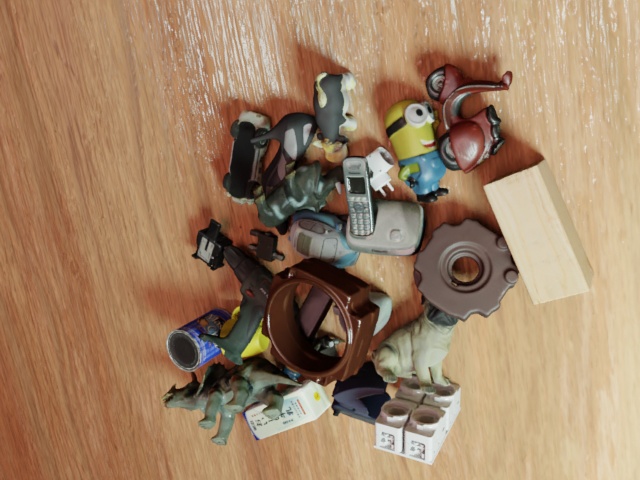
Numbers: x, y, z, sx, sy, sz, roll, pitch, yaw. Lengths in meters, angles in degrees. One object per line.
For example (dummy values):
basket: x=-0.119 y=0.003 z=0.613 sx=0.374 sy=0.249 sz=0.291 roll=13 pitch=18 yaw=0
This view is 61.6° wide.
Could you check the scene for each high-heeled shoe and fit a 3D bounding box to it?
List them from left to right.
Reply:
high-heeled shoe: x=-0.051 y=-0.133 z=1.093 sx=0.145 sy=0.086 sz=0.248 roll=-13 pitch=119 yaw=2

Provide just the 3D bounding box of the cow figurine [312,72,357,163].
cow figurine: x=0.023 y=-0.222 z=0.990 sx=0.068 sy=0.098 sz=0.167 roll=4 pitch=106 yaw=22

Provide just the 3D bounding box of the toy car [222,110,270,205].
toy car: x=-0.154 y=-0.170 z=1.132 sx=0.074 sy=0.056 sz=0.201 roll=21 pitch=115 yaw=17

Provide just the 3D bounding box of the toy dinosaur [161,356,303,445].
toy dinosaur: x=-0.178 y=0.333 z=1.226 sx=0.405 sy=0.192 sz=0.131 roll=-28 pitch=127 yaw=25

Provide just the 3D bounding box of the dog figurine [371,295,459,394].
dog figurine: x=0.182 y=0.172 z=1.023 sx=0.173 sy=0.121 sz=0.190 roll=9 pitch=94 yaw=25

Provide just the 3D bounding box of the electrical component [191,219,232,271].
electrical component: x=-0.246 y=0.003 z=1.238 sx=0.075 sy=0.048 sz=0.119 roll=29 pitch=116 yaw=20

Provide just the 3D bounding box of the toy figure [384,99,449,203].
toy figure: x=0.167 y=-0.155 z=0.937 sx=0.089 sy=0.082 sz=0.180 roll=-9 pitch=102 yaw=29

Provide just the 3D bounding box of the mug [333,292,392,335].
mug: x=0.087 y=0.139 z=1.050 sx=0.110 sy=0.107 sz=0.080 roll=3 pitch=101 yaw=35

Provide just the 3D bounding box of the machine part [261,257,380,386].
machine part: x=-0.004 y=0.150 z=0.995 sx=0.202 sy=0.087 sz=0.200 roll=26 pitch=114 yaw=28

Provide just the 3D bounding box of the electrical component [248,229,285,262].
electrical component: x=-0.116 y=0.012 z=1.181 sx=0.094 sy=0.021 sz=0.063 roll=20 pitch=113 yaw=24

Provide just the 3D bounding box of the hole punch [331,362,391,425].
hole punch: x=0.088 y=0.298 z=1.085 sx=0.116 sy=0.142 sz=0.092 roll=12 pitch=112 yaw=12

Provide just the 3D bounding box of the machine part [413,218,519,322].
machine part: x=0.249 y=0.050 z=0.922 sx=0.180 sy=0.056 sz=0.179 roll=-3 pitch=79 yaw=15

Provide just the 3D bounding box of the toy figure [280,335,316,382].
toy figure: x=-0.048 y=0.257 z=1.190 sx=0.064 sy=0.058 sz=0.154 roll=52 pitch=134 yaw=47

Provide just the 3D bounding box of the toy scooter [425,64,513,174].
toy scooter: x=0.254 y=-0.206 z=0.876 sx=0.135 sy=0.075 sz=0.183 roll=-11 pitch=94 yaw=31

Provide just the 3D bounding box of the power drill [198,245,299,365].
power drill: x=-0.173 y=0.150 z=1.177 sx=0.232 sy=0.207 sz=0.086 roll=36 pitch=164 yaw=7

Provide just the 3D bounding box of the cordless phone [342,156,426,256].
cordless phone: x=0.112 y=-0.066 z=0.964 sx=0.147 sy=0.089 sz=0.184 roll=4 pitch=120 yaw=29

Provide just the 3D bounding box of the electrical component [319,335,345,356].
electrical component: x=0.016 y=0.251 z=1.149 sx=0.045 sy=0.078 sz=0.102 roll=8 pitch=105 yaw=51

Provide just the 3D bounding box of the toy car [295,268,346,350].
toy car: x=-0.009 y=0.141 z=1.113 sx=0.089 sy=0.053 sz=0.202 roll=27 pitch=87 yaw=21

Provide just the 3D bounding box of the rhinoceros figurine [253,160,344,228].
rhinoceros figurine: x=-0.038 y=-0.090 z=1.031 sx=0.190 sy=0.073 sz=0.112 roll=-30 pitch=113 yaw=2

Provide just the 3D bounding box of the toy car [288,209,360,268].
toy car: x=-0.002 y=-0.003 z=1.064 sx=0.162 sy=0.103 sz=0.109 roll=22 pitch=113 yaw=21
